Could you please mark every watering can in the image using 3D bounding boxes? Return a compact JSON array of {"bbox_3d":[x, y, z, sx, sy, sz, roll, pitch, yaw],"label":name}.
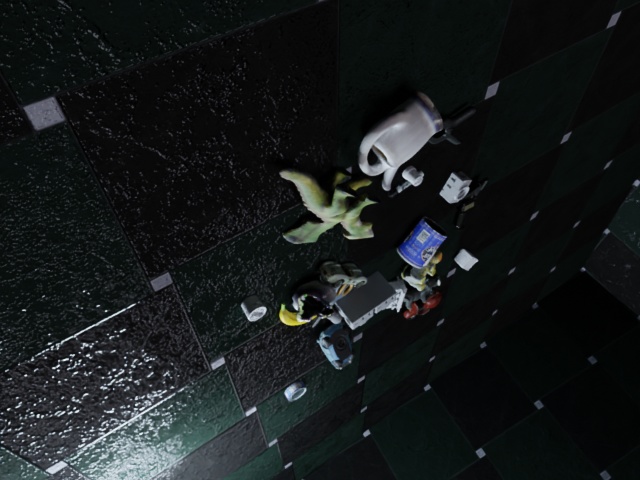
[{"bbox_3d":[0.194,-0.233,1.248,0.224,0.105,0.345,-42,162,5],"label":"watering can"}]

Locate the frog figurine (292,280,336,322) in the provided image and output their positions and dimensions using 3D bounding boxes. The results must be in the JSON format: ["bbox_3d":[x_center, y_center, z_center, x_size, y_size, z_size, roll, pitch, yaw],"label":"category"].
[{"bbox_3d":[-0.013,0.171,1.542,0.136,0.122,0.161,-36,-174,15],"label":"frog figurine"}]

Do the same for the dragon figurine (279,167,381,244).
[{"bbox_3d":[0.004,-0.063,1.258,0.409,0.125,0.239,9,132,-42],"label":"dragon figurine"}]
